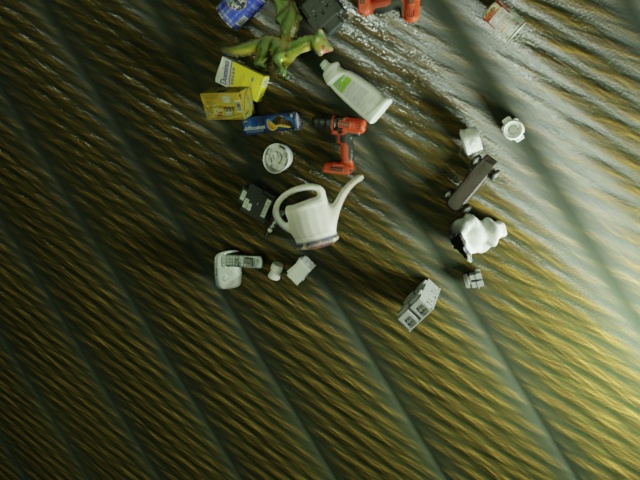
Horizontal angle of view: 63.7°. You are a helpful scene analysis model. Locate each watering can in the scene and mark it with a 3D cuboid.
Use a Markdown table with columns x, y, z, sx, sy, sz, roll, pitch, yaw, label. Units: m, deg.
| x | y | z | sx | sy | sz | roll | pitch | yaw | label |
| --- | --- | --- | --- | --- | --- | --- | --- | --- | --- |
| 0.005 | -0.087 | 1.720 | 0.346 | 0.223 | 0.105 | -13 | 8 | 22 | watering can |

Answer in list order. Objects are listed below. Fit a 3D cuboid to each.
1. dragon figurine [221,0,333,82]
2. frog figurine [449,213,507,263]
| x | y | z | sx | sy | sz | roll | pitch | yaw | label |
| --- | --- | --- | --- | --- | --- | --- | --- | --- | --- |
| -0.141 | -0.651 | 1.648 | 0.413 | 0.240 | 0.122 | 30 | 15 | 23 | dragon figurine |
| 0.481 | -0.024 | 1.577 | 0.160 | 0.136 | 0.123 | -33 | 12 | -12 | frog figurine |
